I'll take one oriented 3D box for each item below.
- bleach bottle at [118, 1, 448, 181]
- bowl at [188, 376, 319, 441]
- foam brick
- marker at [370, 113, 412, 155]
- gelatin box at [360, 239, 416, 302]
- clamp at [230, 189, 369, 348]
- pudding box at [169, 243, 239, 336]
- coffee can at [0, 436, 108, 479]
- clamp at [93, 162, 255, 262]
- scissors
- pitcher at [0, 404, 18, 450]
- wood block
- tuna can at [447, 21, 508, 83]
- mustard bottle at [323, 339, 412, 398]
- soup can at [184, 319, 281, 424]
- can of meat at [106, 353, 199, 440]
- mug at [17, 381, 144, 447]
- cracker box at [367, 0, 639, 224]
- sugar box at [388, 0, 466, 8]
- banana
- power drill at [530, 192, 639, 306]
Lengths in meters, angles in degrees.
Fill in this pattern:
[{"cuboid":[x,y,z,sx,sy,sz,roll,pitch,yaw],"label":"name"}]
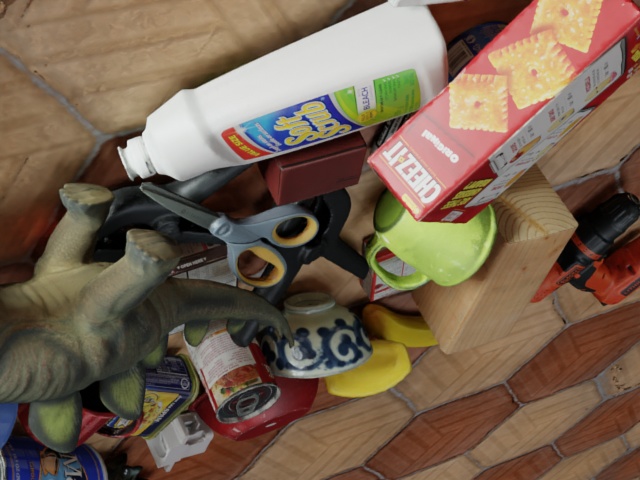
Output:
[{"cuboid":[-0.029,-0.101,0.811,0.251,0.068,0.102,-22,157,-3],"label":"bleach bottle"},{"cuboid":[-0.062,0.181,1.187,0.162,0.055,0.162,-22,164,-7],"label":"bowl"},{"cuboid":[-0.008,-0.071,0.884,0.078,0.051,0.053,-16,149,-18],"label":"foam brick"},{"cuboid":[0.071,-0.113,0.916,0.020,0.020,0.121,-10,145,-29],"label":"marker"},{"cuboid":[0.081,0.021,1.120,0.073,0.030,0.089,-21,149,-14],"label":"gelatin box"},{"cuboid":[-0.007,0.001,1.001,0.164,0.036,0.210,-25,145,-31],"label":"clamp"},{"cuboid":[-0.121,0.041,0.977,0.090,0.039,0.113,-19,152,-18],"label":"pudding box"},{"cuboid":[-0.302,0.253,1.092,0.103,0.103,0.140,-39,148,19],"label":"coffee can"},{"cuboid":[-0.123,-0.014,0.887,0.171,0.039,0.120,-19,138,-5],"label":"clamp"},{"cuboid":[-0.063,-0.021,0.875,0.096,0.016,0.201,-37,145,-1],"label":"scissors"},{"cuboid":[-0.350,0.111,0.822,0.149,0.145,0.242,-15,162,28],"label":"pitcher"},{"cuboid":[0.180,0.024,1.145,0.090,0.091,0.206,-13,147,-23],"label":"wood block"},{"cuboid":[0.139,-0.144,0.908,0.086,0.034,0.086,-20,149,-13],"label":"tuna can"},{"cuboid":[0.051,0.150,1.231,0.096,0.058,0.191,-17,172,-2],"label":"mustard bottle"},{"cuboid":[-0.090,0.122,1.063,0.068,0.102,0.068,-20,149,-13],"label":"soup can"},{"cuboid":[-0.188,0.157,1.084,0.083,0.057,0.102,15,129,-47],"label":"can of meat"},{"cuboid":[-0.221,0.150,1.001,0.117,0.093,0.082,33,126,-21],"label":"mug"},{"cuboid":[0.153,-0.107,0.828,0.214,0.072,0.164,-43,166,15],"label":"cracker box"},{"cuboid":[0.133,-0.221,0.773,0.176,0.048,0.093,-8,147,-25],"label":"sugar box"},{"cuboid":[0.110,0.098,1.259,0.197,0.037,0.070,2,132,-41],"label":"banana"},{"cuboid":[0.348,0.016,1.307,0.187,0.057,0.185,12,135,-45],"label":"power drill"}]
